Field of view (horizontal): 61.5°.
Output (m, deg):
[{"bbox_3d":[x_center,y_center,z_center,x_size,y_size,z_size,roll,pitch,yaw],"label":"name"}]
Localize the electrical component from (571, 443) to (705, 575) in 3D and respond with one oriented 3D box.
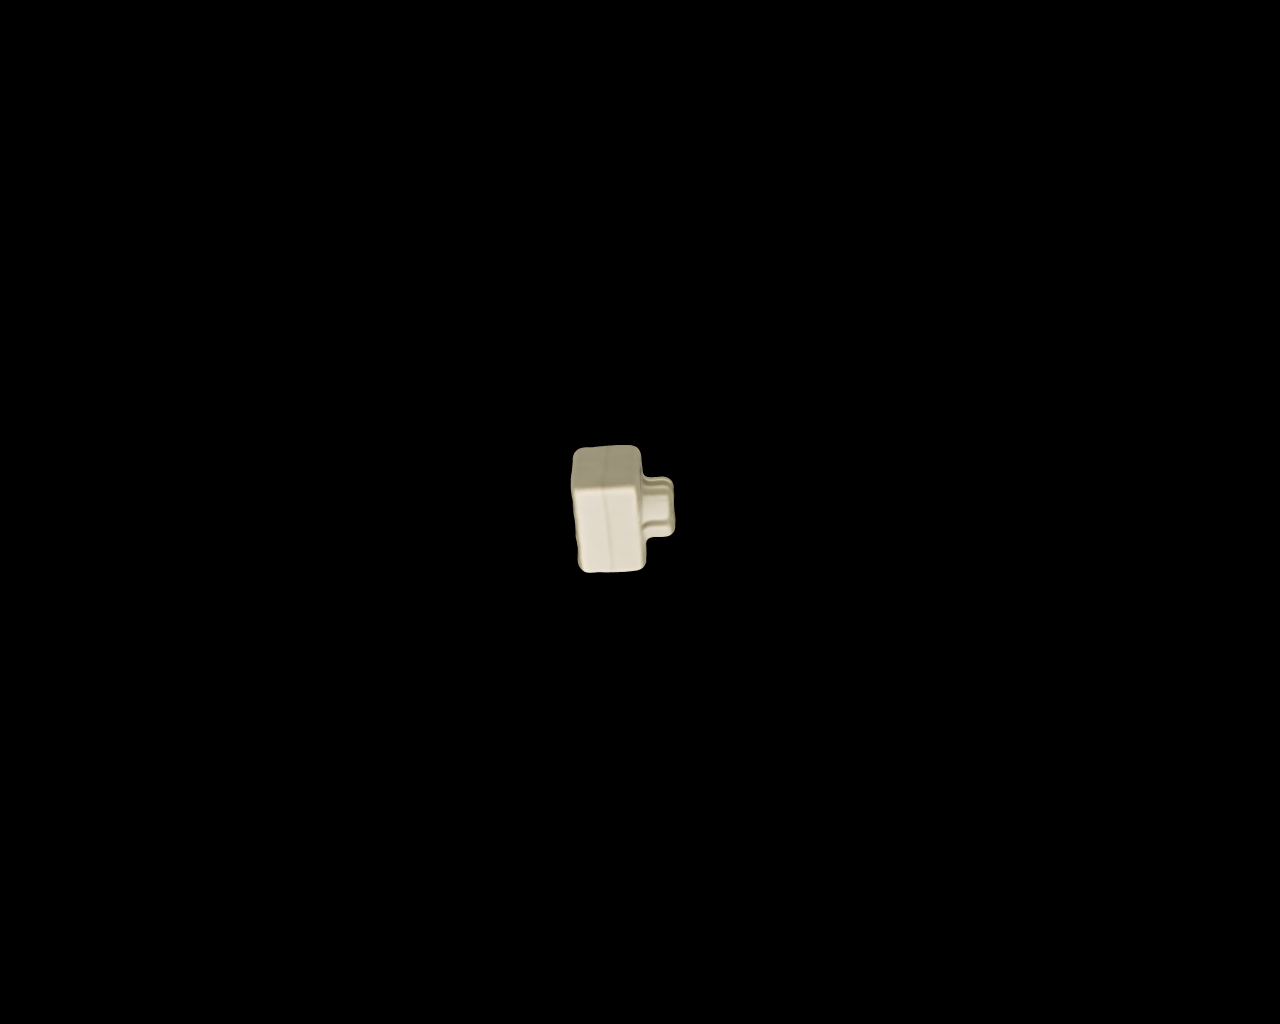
[{"bbox_3d":[0.001,-0.003,0.650,0.077,0.065,0.047,-3,36,2],"label":"electrical component"}]
